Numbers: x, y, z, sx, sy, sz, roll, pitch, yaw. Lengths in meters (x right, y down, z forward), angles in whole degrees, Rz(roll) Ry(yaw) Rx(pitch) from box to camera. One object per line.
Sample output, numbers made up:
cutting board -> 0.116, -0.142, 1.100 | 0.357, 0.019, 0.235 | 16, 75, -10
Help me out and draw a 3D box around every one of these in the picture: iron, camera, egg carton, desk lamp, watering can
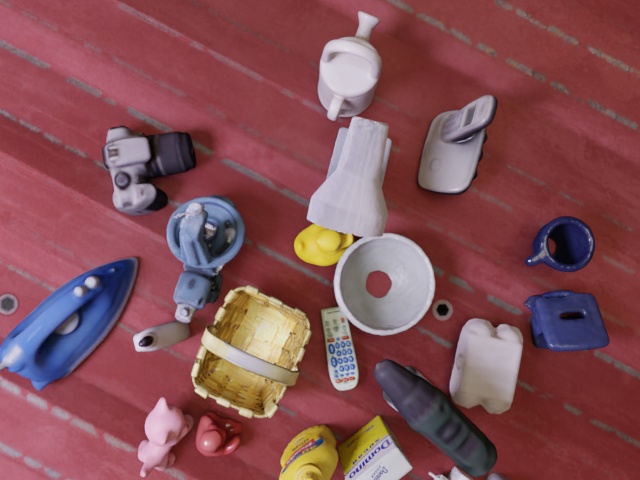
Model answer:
iron -> -0.400, 0.118, 0.905 | 0.118, 0.141, 0.258 | 43, 85, 2
camera -> -0.278, -0.124, 0.950 | 0.137, 0.100, 0.143 | -11, 86, -3
egg carton -> 0.277, 0.211, 0.960 | 0.107, 0.069, 0.150 | 11, 85, -1
desk lamp -> 0.055, -0.099, 0.904 | 0.118, 0.213, 0.203 | 13, 85, -1
watering can -> 0.049, -0.283, 0.928 | 0.101, 0.194, 0.173 | -1, 85, -2

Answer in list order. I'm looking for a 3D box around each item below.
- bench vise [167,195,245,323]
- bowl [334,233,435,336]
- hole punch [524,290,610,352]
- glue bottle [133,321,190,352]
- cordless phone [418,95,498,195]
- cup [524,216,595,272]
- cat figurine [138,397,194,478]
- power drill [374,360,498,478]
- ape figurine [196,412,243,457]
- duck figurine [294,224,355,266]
bench vise -> -0.176, 0.023, 0.882 | 0.121, 0.219, 0.207 | -4, 85, -2
bowl -> 0.104, 0.073, 0.962 | 0.167, 0.074, 0.167 | 0, 85, -2
hole punch -> 0.413, 0.135, 0.960 | 0.108, 0.091, 0.101 | -5, 85, -2
glue bottle -> -0.255, 0.153, 0.892 | 0.078, 0.173, 0.037 | -17, 86, -3
cordless phone -> 0.228, -0.153, 0.929 | 0.094, 0.185, 0.148 | 13, 85, -1
cup -> 0.388, 0.016, 0.967 | 0.118, 0.095, 0.092 | -26, 87, -4
cat figurine -> -0.250, 0.313, 0.907 | 0.067, 0.117, 0.128 | 25, 85, 0
power drill -> 0.160, 0.258, 0.882 | 0.229, 0.208, 0.076 | 41, 85, 2
ape figurine -> -0.169, 0.318, 0.923 | 0.076, 0.092, 0.078 | -32, 87, -4
duck figurine -> 0.009, 0.003, 0.958 | 0.104, 0.086, 0.077 | -9, 86, -3
